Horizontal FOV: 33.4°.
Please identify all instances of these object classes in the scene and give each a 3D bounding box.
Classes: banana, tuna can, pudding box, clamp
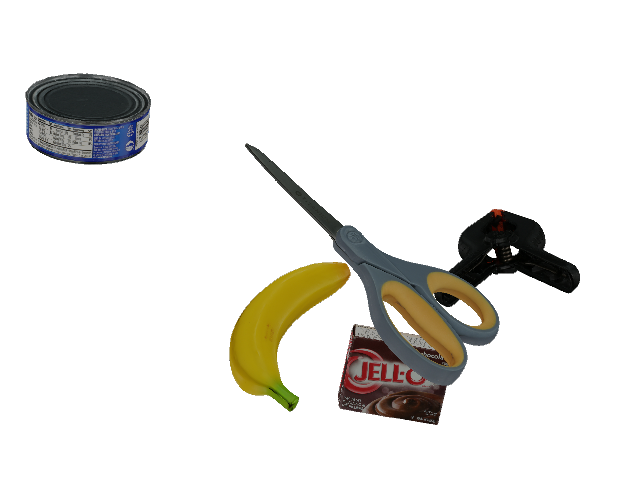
[{"bbox_3d":[-0.030,0.068,0.856,0.069,0.037,0.197,22,34,2],"label":"banana"},{"bbox_3d":[-0.163,-0.086,0.749,0.086,0.034,0.086,7,29,-4],"label":"tuna can"},{"bbox_3d":[0.082,0.145,1.160,0.113,0.090,0.039,9,23,-2],"label":"pudding box"},{"bbox_3d":[0.172,0.012,0.952,0.120,0.039,0.171,1,25,16],"label":"clamp"}]

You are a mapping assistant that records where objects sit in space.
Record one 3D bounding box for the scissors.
[{"bbox_3d":[0.037,0.005,0.660,0.096,0.202,0.016,-6,-41,-38],"label":"scissors"}]
